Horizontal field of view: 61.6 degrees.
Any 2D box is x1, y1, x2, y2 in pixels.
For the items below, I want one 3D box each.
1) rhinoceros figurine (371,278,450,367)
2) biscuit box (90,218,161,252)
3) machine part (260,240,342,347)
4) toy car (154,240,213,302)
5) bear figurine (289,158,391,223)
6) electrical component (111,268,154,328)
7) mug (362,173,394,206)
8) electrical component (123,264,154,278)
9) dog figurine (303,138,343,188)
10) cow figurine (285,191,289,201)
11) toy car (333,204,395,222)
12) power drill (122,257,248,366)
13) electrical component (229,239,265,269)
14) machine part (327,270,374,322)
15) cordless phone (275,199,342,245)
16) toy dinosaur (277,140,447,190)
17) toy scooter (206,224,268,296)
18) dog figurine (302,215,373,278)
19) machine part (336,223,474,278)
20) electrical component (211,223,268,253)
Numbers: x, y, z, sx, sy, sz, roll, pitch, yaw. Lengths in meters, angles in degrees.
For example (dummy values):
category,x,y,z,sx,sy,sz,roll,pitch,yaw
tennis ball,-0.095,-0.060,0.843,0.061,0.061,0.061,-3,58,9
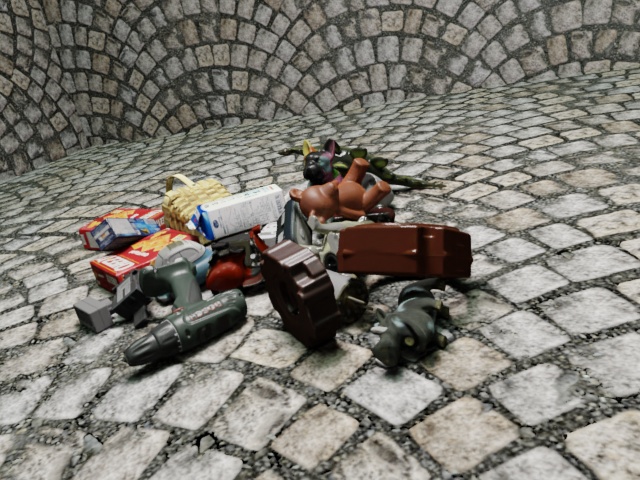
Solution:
category,x,y,z,sx,sy,sz,roll,pitch,yaw
rhinoceros figurine,0.137,0.121,0.819,0.112,0.073,0.190,1,25,25
biscuit box,-0.478,-0.016,1.349,0.063,0.059,0.202,-37,-9,14
machine part,-0.035,0.087,0.868,0.056,0.179,0.180,-26,25,-24
toy car,-0.293,0.054,1.144,0.162,0.102,0.109,-31,28,-16
bear figurine,0.040,-0.101,1.162,0.196,0.132,0.120,-3,48,-51
electrical component,-0.375,0.122,1.073,0.075,0.047,0.119,-39,36,10
mug,0.135,-0.108,1.369,0.107,0.109,0.081,13,28,-48
electrical component,-0.397,0.094,1.166,0.094,0.063,0.021,-29,28,-34
dog figurine,0.022,-0.158,1.370,0.109,0.219,0.191,5,27,28
cow figurine,-0.094,-0.089,1.457,0.168,0.068,0.098,-3,29,29
toy car,0.079,-0.047,1.288,0.202,0.053,0.089,-6,22,3
power drill,-0.265,0.120,0.976,0.232,0.085,0.208,-18,32,-26
electrical component,-0.173,0.037,1.194,0.102,0.078,0.045,-1,4,19
machine part,0.003,0.089,0.960,0.079,0.079,0.243,-27,25,-34
cordless phone,-0.002,-0.003,1.184,0.184,0.088,0.147,18,45,-19
toy dinosaur,0.111,-0.200,1.499,0.472,0.105,0.198,12,1,1
toy scooter,-0.149,0.041,1.078,0.184,0.135,0.075,-13,23,-1
dog figurine,0.075,0.023,1.083,0.190,0.121,0.172,-4,51,-36
machine part,0.147,0.021,0.927,0.202,0.087,0.201,-2,-6,34
electrical component,-0.182,0.003,1.292,0.115,0.058,0.134,-3,24,16
